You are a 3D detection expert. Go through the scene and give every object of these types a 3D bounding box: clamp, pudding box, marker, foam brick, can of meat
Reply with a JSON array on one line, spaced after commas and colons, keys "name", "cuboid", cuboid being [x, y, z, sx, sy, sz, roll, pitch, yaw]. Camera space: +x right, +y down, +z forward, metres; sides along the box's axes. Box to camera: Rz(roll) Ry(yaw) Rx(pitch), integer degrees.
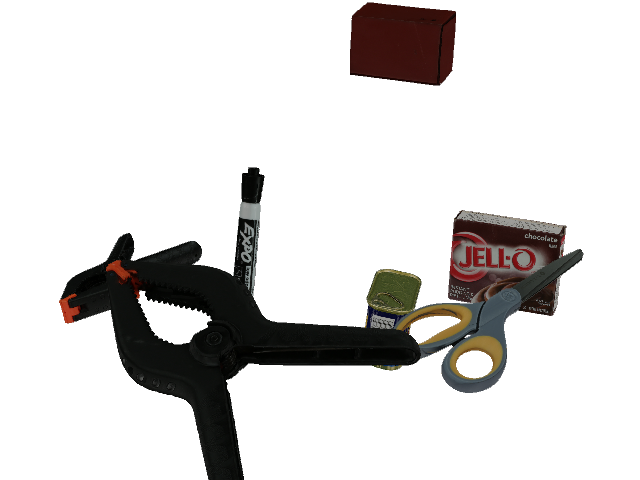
[{"name": "clamp", "cuboid": [-0.053, 0.068, 0.675, 0.164, 0.036, 0.210, -37, 56, -21]}, {"name": "pudding box", "cuboid": [0.191, 0.022, 1.096, 0.114, 0.090, 0.039, 8, 23, 16]}, {"name": "marker", "cuboid": [-0.061, -0.001, 0.889, 0.020, 0.121, 0.020, 6, 12, -1]}, {"name": "clamp", "cuboid": [-0.212, 0.038, 1.174, 0.120, 0.039, 0.171, -4, 27, 30]}, {"name": "foam brick", "cuboid": [0.068, -0.162, 0.880, 0.078, 0.051, 0.053, 10, 27, 17]}, {"name": "can of meat", "cuboid": [0.083, 0.095, 1.281, 0.057, 0.084, 0.102, 12, 25, 7]}]

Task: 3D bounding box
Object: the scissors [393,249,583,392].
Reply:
[{"name": "scissors", "cuboid": [0.151, 0.062, 0.829, 0.201, 0.016, 0.096, -16, 44, -21]}]
